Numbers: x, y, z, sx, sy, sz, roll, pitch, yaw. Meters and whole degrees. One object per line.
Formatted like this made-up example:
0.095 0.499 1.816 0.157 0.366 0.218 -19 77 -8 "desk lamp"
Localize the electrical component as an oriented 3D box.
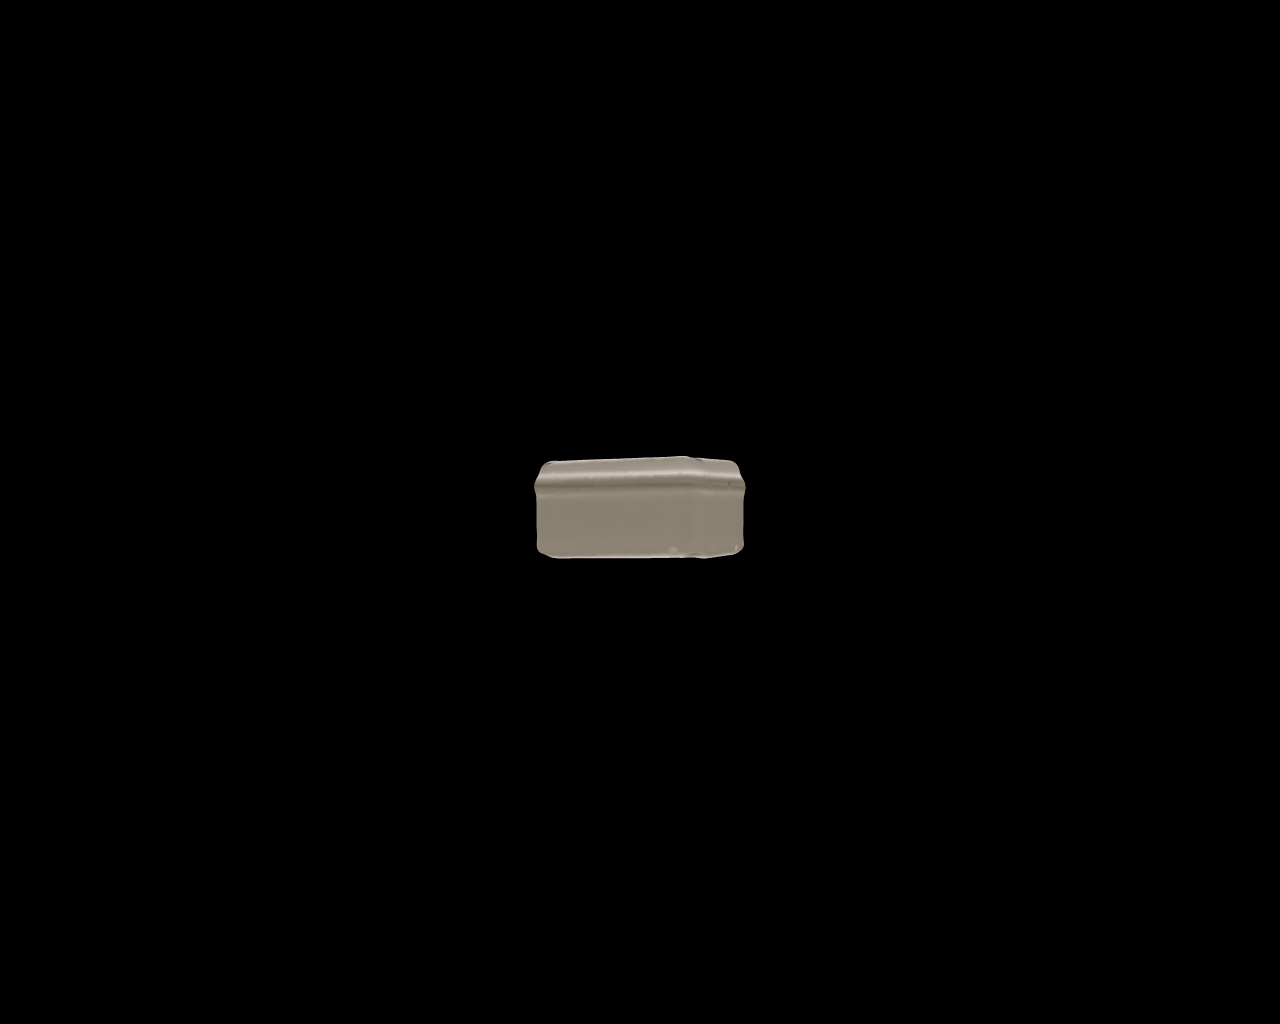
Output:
0.001 -0.003 0.650 0.113 0.057 0.078 0 0 25 "electrical component"
